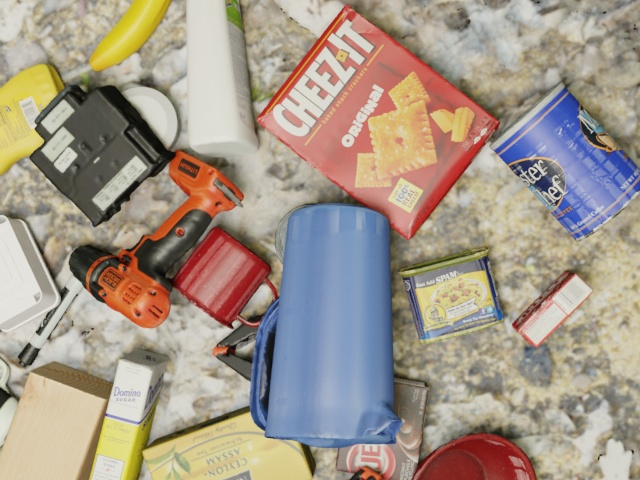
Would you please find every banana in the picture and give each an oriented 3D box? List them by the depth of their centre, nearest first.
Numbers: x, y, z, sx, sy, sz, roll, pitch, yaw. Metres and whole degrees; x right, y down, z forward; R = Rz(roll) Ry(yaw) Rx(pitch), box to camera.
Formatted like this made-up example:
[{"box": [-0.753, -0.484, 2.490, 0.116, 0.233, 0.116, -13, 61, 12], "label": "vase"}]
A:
[{"box": [-0.198, -0.277, 1.201, 0.070, 0.037, 0.198, 20, 92, 21], "label": "banana"}]

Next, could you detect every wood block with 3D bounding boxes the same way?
[{"box": [-0.305, 0.252, 1.192, 0.091, 0.090, 0.206, 20, 92, 2], "label": "wood block"}]

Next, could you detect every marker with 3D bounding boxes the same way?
[{"box": [-0.309, 0.094, 1.223, 0.020, 0.020, 0.121, 35, 93, 2], "label": "marker"}]

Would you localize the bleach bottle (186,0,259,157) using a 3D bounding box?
[{"box": [-0.113, -0.223, 1.173, 0.068, 0.102, 0.251, -5, 85, 9], "label": "bleach bottle"}]

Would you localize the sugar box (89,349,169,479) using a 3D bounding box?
[{"box": [-0.214, 0.215, 1.183, 0.048, 0.093, 0.176, 17, 93, 2], "label": "sugar box"}]

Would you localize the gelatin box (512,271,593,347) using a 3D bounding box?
[{"box": [0.250, 0.074, 1.160, 0.030, 0.073, 0.089, 45, 94, 3], "label": "gelatin box"}]

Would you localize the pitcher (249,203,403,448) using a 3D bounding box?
[{"box": [0.006, 0.092, 1.103, 0.149, 0.145, 0.243, 3, 77, -4], "label": "pitcher"}]

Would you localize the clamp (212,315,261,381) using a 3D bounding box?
[{"box": [-0.033, 0.111, 1.189, 0.171, 0.039, 0.120, 4, 70, 14], "label": "clamp"}]

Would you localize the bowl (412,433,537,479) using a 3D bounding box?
[{"box": [0.155, 0.280, 1.164, 0.162, 0.055, 0.162, -4, 101, -19], "label": "bowl"}]

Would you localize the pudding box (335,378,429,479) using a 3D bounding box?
[{"box": [0.070, 0.209, 1.192, 0.090, 0.039, 0.113, 9, 91, 4], "label": "pudding box"}]

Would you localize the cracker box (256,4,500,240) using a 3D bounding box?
[{"box": [0.063, -0.127, 1.168, 0.214, 0.072, 0.164, 38, 93, 3], "label": "cracker box"}]

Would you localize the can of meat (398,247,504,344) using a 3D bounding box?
[{"box": [0.146, 0.061, 1.175, 0.102, 0.057, 0.084, -15, 93, 4], "label": "can of meat"}]

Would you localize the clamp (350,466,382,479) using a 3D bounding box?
[{"box": [0.024, 0.352, 1.166, 0.164, 0.036, 0.210, 31, 85, -42], "label": "clamp"}]

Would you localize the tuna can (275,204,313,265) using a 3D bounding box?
[{"box": [-0.008, 0.001, 1.194, 0.086, 0.033, 0.086, 0, 92, 3], "label": "tuna can"}]

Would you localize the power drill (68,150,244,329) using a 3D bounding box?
[{"box": [-0.182, -0.006, 1.165, 0.185, 0.057, 0.187, 27, 79, 46], "label": "power drill"}]

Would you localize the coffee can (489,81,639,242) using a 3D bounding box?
[{"box": [0.265, -0.083, 1.140, 0.103, 0.103, 0.140, -42, 89, 4], "label": "coffee can"}]

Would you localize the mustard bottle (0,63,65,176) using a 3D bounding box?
[{"box": [-0.372, -0.120, 1.202, 0.191, 0.058, 0.096, -23, 97, 4], "label": "mustard bottle"}]

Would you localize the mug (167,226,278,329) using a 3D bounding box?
[{"box": [-0.098, 0.046, 1.174, 0.117, 0.093, 0.081, 37, 88, 6], "label": "mug"}]
